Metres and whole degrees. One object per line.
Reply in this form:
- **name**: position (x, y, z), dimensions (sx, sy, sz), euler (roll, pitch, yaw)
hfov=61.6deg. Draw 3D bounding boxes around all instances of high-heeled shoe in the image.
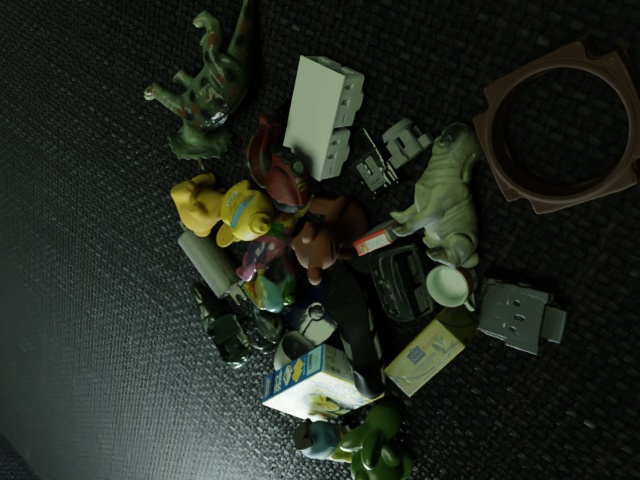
- **high-heeled shoe**: position (0.077, 0.171, 1.023), dimensions (0.086, 0.145, 0.249), euler (-16, 60, 18)

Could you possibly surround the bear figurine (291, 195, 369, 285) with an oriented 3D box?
- **bear figurine**: position (0.001, -0.003, 0.954), dimensions (0.132, 0.196, 0.120), euler (2, 112, 37)

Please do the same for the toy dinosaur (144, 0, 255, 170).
- **toy dinosaur**: position (-0.199, -0.297, 1.043), dimensions (0.192, 0.131, 0.405), euler (46, 125, -4)

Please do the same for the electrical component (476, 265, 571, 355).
- **electrical component**: position (0.322, 0.111, 0.852), dimensions (0.134, 0.058, 0.114), euler (14, 118, 33)

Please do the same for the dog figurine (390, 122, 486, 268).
- **dog figurine**: position (0.221, -0.066, 0.840), dimensions (0.172, 0.121, 0.190), euler (30, 111, -16)

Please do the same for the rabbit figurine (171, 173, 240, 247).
- **rabbit figurine**: position (-0.210, -0.068, 1.143), dimensions (0.173, 0.122, 0.162), euler (-10, 95, 20)

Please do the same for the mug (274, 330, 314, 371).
- **mug**: position (-0.051, 0.266, 1.187), dimensions (0.109, 0.081, 0.107), euler (38, 138, 6)

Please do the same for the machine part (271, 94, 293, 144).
- **machine part**: position (-0.077, -0.202, 1.019), dimensions (0.039, 0.084, 0.138), euler (17, 135, -1)

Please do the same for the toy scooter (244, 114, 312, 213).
- **toy scooter**: position (-0.077, -0.141, 0.947), dimensions (0.184, 0.075, 0.135), euler (44, 142, 32)

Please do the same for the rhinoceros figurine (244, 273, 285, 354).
- **rhinoceros figurine**: position (-0.122, 0.164, 1.194), dimensions (0.112, 0.073, 0.190), euler (5, 111, 34)

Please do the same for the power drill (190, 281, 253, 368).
- **power drill**: position (-0.232, 0.201, 1.242), dimensions (0.232, 0.086, 0.207), euler (61, 159, -7)

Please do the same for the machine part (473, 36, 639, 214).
- **machine part**: position (0.327, -0.149, 0.724), dimensions (0.201, 0.087, 0.201), euler (-21, 97, 40)

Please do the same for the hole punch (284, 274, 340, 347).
- **hole punch**: position (0.003, 0.145, 1.086), dimensions (0.142, 0.092, 0.115), euler (40, 124, 22)

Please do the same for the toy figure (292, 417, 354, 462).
- **toy figure**: position (0.012, 0.427, 1.148), dimensions (0.089, 0.180, 0.082), euler (-10, 64, 42)

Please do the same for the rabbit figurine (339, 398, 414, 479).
- **rabbit figurine**: position (0.110, 0.404, 1.086), dimensions (0.121, 0.159, 0.170), euler (17, 103, 42)

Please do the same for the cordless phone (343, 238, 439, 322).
- **cordless phone**: position (0.118, 0.077, 0.990), dimensions (0.184, 0.089, 0.146), euler (-7, 105, 50)

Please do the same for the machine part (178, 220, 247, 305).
- **machine part**: position (-0.252, 0.047, 1.241), dimensions (0.243, 0.079, 0.079), euler (51, 130, 7)

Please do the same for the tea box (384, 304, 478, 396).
- **tea box**: position (0.199, 0.189, 0.949), dimensions (0.068, 0.098, 0.169), euler (43, 126, 14)

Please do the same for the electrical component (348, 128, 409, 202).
- **electrical component**: position (0.092, -0.135, 0.930), dimensions (0.075, 0.048, 0.119), euler (-29, 91, 40)

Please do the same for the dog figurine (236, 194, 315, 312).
- **dog figurine**: position (-0.074, 0.008, 1.049), dimensions (0.192, 0.108, 0.219), euler (50, 123, 51)
